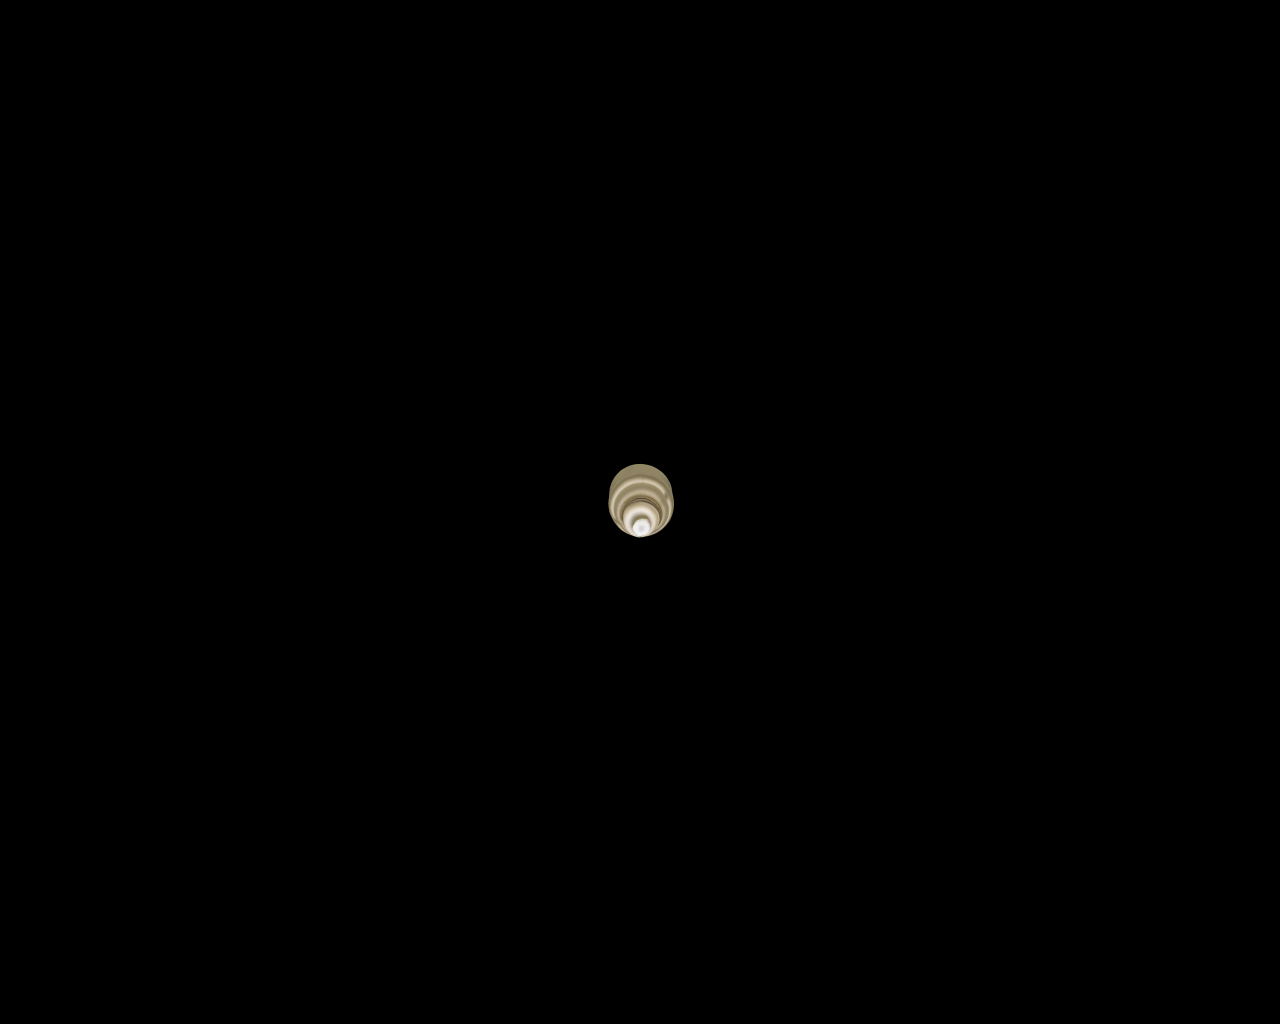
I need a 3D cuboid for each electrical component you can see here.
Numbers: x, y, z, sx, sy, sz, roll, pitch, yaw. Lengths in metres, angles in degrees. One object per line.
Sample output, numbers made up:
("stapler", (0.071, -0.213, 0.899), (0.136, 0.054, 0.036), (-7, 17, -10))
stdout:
("electrical component", (0.001, -0.003, 0.650), (0.040, 0.040, 0.078), (0, 17, 0))
